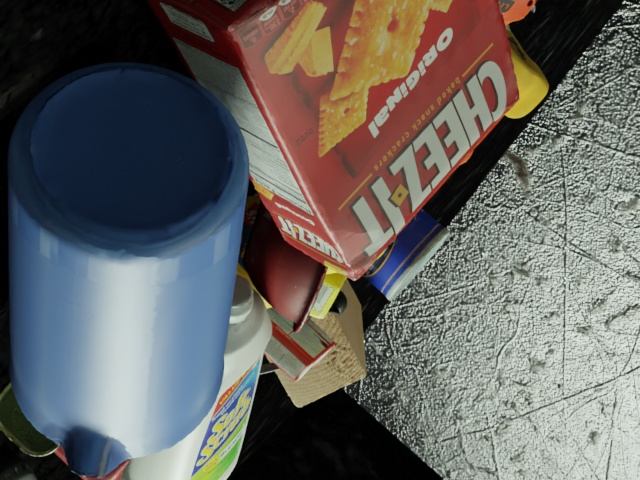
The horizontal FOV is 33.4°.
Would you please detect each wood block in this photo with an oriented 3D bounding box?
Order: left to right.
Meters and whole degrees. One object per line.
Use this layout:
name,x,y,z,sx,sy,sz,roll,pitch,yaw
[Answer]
wood block,-0.007,0.097,1.244,0.090,0.091,0.206,-26,-164,8

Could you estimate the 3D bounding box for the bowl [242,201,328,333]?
bowl,-0.016,-0.018,0.763,0.162,0.055,0.162,-163,-89,-85

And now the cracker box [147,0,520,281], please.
cracker box,0.022,-0.102,0.575,0.164,0.072,0.213,-47,143,-15

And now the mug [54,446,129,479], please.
mug,-0.195,0.176,0.942,0.093,0.081,0.117,-39,167,-50

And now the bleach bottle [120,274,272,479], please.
bleach bottle,-0.089,0.115,0.792,0.102,0.068,0.251,-40,160,-36

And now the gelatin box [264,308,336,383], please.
gelatin box,-0.030,0.091,0.998,0.030,0.073,0.089,-50,173,15

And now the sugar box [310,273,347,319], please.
sugar box,-0.007,0.001,1.000,0.048,0.093,0.176,-59,178,29

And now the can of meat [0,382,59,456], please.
can of meat,-0.180,0.105,0.793,0.102,0.057,0.084,-50,173,4

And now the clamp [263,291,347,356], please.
clamp,-0.025,0.069,1.121,0.120,0.039,0.171,-26,-170,7

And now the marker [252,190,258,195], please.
marker,-0.049,-0.043,0.938,0.020,0.020,0.121,-43,170,-35

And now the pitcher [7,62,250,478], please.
pitcher,-0.104,0.009,0.578,0.144,0.149,0.243,-28,159,-25

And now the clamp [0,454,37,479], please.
clamp,-0.287,0.223,0.834,0.164,0.036,0.210,-49,171,3

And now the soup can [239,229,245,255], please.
soup can,-0.105,0.022,0.771,0.068,0.068,0.102,-39,167,-49

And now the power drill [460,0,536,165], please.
power drill,0.081,-0.143,0.884,0.184,0.057,0.188,1,130,-36

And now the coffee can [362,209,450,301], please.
coffee can,0.059,-0.016,1.192,0.102,0.140,0.103,-48,171,-10

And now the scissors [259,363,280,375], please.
scissors,-0.110,0.135,1.121,0.202,0.016,0.096,-21,-160,23

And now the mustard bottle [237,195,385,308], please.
mustard bottle,-0.043,0.005,0.879,0.191,0.096,0.058,-24,161,-25
